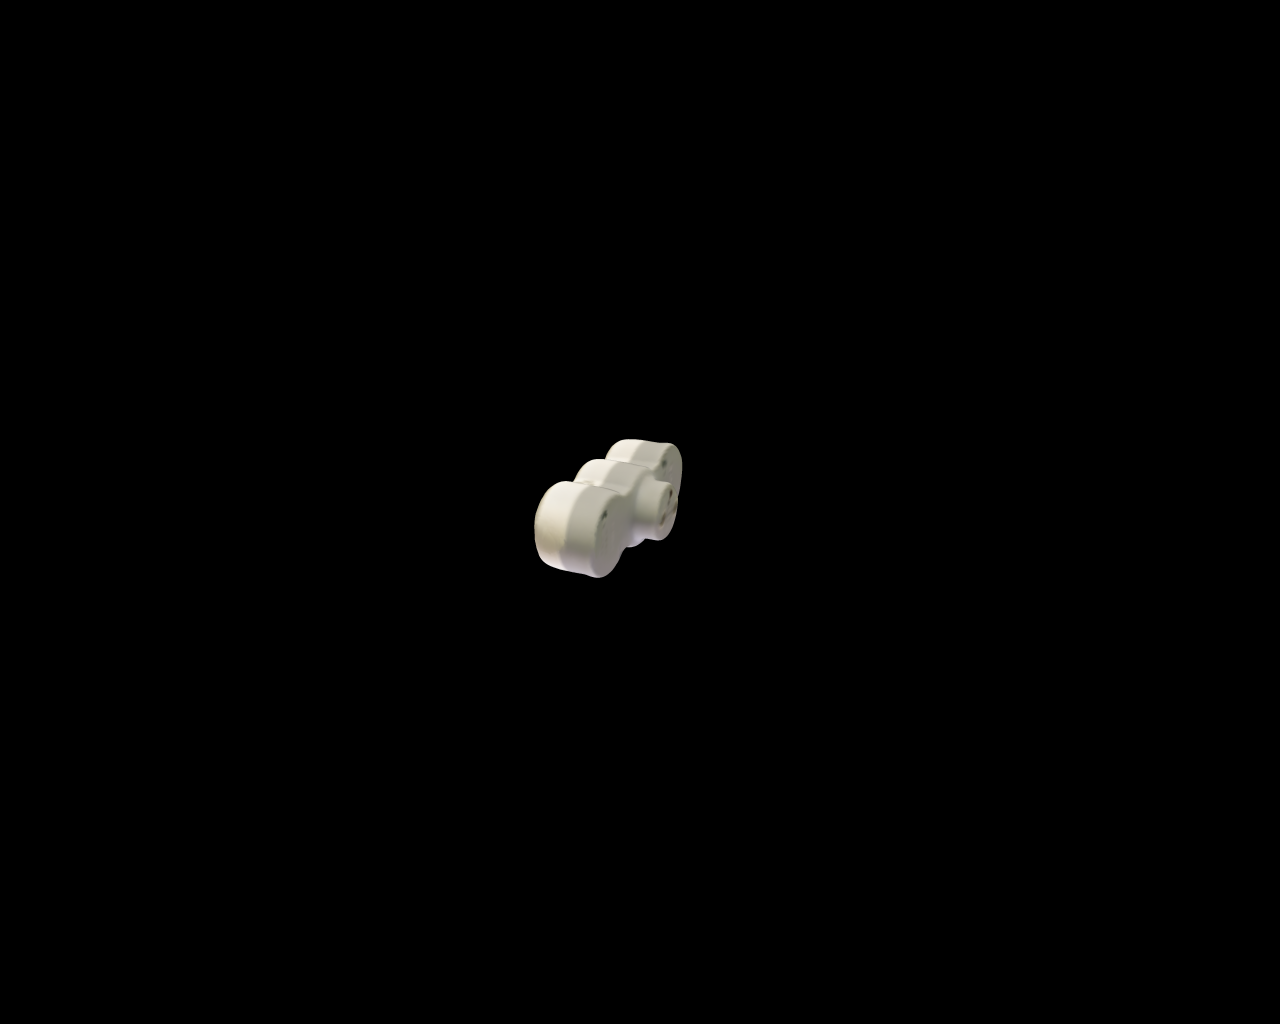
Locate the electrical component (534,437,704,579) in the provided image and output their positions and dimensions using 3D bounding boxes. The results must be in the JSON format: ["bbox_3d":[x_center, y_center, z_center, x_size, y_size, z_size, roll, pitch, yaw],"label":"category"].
[{"bbox_3d":[0.001,-0.003,0.650,0.074,0.052,0.138,10,24,22],"label":"electrical component"}]
